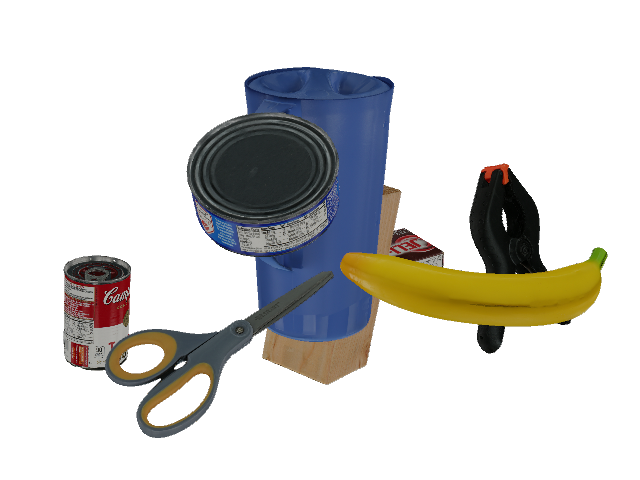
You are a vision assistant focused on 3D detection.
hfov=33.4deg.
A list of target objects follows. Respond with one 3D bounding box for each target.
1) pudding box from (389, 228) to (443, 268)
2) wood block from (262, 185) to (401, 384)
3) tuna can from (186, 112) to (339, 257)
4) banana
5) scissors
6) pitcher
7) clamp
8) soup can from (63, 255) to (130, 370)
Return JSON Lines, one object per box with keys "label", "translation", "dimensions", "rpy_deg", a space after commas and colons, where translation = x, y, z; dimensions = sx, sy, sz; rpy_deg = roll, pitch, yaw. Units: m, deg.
{"label": "pudding box", "translation": [0.086, 0.026, 1.355], "dimensions": [0.113, 0.039, 0.090], "rpy_deg": [-17, 27, -25]}
{"label": "wood block", "translation": [0.011, 0.037, 1.159], "dimensions": [0.090, 0.206, 0.090], "rpy_deg": [19, 18, 27]}
{"label": "tuna can", "translation": [-0.031, -0.032, 0.609], "dimensions": [0.086, 0.086, 0.034], "rpy_deg": [0, -40, 5]}
{"label": "banana", "translation": [0.114, 0.034, 0.753], "dimensions": [0.197, 0.037, 0.069], "rpy_deg": [1, 25, -6]}
{"label": "scissors", "translation": [-0.082, 0.067, 0.818], "dimensions": [0.096, 0.016, 0.201], "rpy_deg": [29, 53, 17]}
{"label": "pitcher", "translation": [-0.009, -0.031, 0.979], "dimensions": [0.149, 0.243, 0.145], "rpy_deg": [-5, 21, -16]}
{"label": "clamp", "translation": [0.171, 0.019, 0.987], "dimensions": [0.120, 0.171, 0.039], "rpy_deg": [-26, 8, -42]}
{"label": "soup can", "translation": [-0.233, 0.075, 1.108], "dimensions": [0.068, 0.102, 0.068], "rpy_deg": [5, 21, -2]}
